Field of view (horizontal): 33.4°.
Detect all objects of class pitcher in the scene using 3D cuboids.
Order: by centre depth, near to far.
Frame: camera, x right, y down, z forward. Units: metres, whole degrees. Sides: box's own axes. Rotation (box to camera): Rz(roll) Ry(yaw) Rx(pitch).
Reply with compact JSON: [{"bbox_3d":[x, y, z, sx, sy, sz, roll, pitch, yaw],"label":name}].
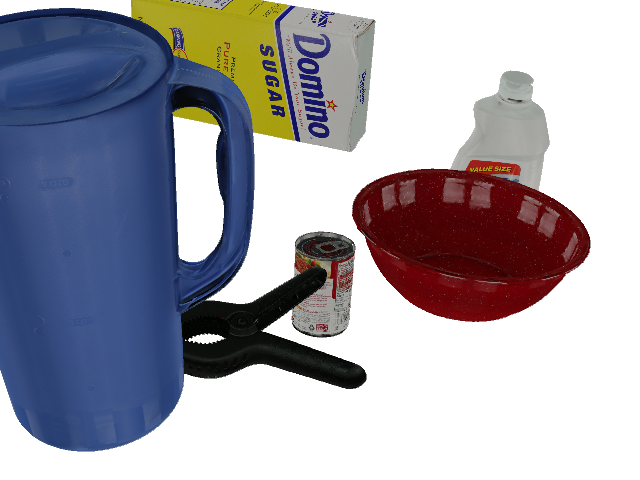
[{"bbox_3d":[-0.130,0.001,0.608,0.149,0.243,0.144,28,45,34],"label":"pitcher"}]

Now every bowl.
[{"bbox_3d":[0.099,0.009,0.735,0.162,0.055,0.162,4,29,-3],"label":"bowl"}]

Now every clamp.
[{"bbox_3d":[-0.066,0.094,0.998,0.209,0.036,0.165,-9,37,-18],"label":"clamp"}]

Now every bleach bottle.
[{"bbox_3d":[0.161,-0.050,1.047,0.103,0.251,0.068,22,38,21],"label":"bleach bottle"}]

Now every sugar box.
[{"bbox_3d":[-0.052,-0.129,0.790,0.176,0.093,0.048,13,34,16],"label":"sugar box"}]

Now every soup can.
[{"bbox_3d":[0.003,0.050,1.209,0.068,0.102,0.068,3,26,-2],"label":"soup can"}]
